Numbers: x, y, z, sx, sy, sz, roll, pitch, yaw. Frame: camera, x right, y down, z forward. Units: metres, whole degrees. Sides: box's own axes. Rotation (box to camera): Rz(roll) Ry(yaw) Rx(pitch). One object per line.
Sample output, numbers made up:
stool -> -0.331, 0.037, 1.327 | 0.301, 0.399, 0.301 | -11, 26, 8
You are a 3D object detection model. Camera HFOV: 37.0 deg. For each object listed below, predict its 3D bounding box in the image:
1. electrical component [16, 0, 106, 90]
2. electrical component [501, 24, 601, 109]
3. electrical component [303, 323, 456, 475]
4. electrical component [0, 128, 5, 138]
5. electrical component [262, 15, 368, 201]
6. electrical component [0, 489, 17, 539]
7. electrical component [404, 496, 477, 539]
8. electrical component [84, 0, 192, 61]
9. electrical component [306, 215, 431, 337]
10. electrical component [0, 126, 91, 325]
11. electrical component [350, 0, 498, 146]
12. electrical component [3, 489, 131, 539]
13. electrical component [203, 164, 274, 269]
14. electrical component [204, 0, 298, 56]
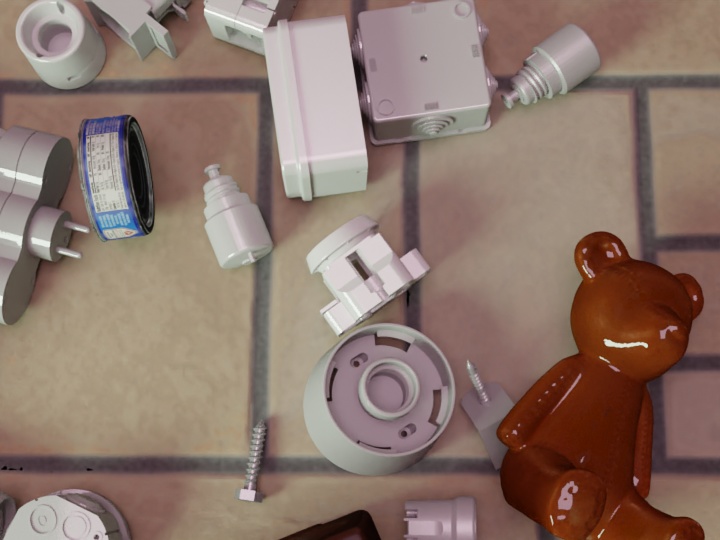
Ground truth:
electrical component -> -0.219, -0.166, 0.783 | 0.055, 0.047, 0.055 | 0, 79, 2
electrical component -> 0.136, -0.143, 0.770 | 0.078, 0.040, 0.040 | -36, 80, -5
electrical component -> 0.014, 0.086, 0.731 | 0.099, 0.064, 0.099 | 3, 71, -9
electrical component -> -0.300, -0.078, 0.771 | 0.077, 0.043, 0.079 | 24, 81, 6
electrical component -> -0.031, -0.112, 0.751 | 0.057, 0.078, 0.113 | -8, 79, -3
electrical component -> -0.267, 0.170, 0.715 | 0.057, 0.058, 0.078 | 11, 80, 7
electrical component -> 0.054, 0.170, 0.714 | 0.046, 0.040, 0.040 | -1, 79, 8
electrical component -> -0.160, -0.198, 0.790 | 0.081, 0.042, 0.063 | 39, 79, 8
electrical component -> 0.000, 0.000, 0.739 | 0.078, 0.058, 0.057 | -36, 83, -5
electrical component -> -0.227, -0.028, 0.754 | 0.074, 0.052, 0.138 | 14, 80, 5
electrical component -> 0.045, -0.143, 0.769 | 0.100, 0.048, 0.099 | -8, 79, 0
electrical component -> -0.196, 0.186, 0.713 | 0.080, 0.051, 0.080 | 0, 79, 2
electrical component -> -0.091, -0.037, 0.757 | 0.040, 0.040, 0.078 | -23, 79, -2
electrical component -> -0.075, -0.211, 0.785 | 0.056, 0.050, 0.089 | 21, 81, 6
